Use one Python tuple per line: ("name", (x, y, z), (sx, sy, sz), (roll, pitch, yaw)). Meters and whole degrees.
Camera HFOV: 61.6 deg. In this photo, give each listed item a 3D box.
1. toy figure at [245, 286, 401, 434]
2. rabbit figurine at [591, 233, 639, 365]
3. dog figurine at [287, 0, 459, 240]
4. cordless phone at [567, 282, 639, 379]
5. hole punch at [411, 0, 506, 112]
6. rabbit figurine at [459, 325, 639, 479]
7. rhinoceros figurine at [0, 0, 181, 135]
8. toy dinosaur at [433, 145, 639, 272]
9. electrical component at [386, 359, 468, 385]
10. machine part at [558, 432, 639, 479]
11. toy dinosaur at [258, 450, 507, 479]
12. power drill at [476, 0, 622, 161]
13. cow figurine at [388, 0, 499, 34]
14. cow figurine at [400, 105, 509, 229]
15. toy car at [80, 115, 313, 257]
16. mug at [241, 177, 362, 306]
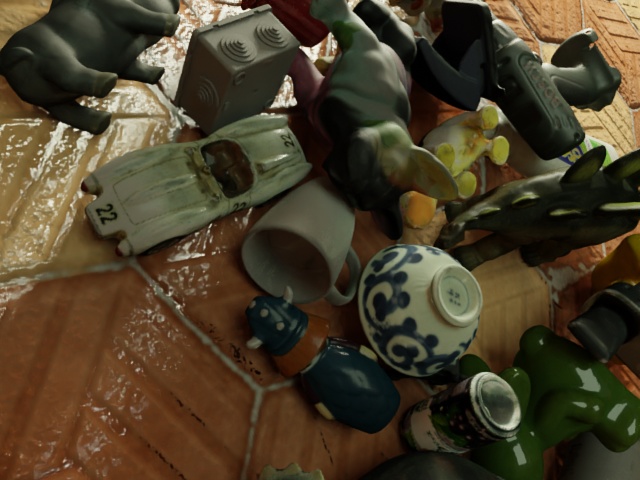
("toy figure", (-0.002, 0.101, 0.450), (0.154, 0.058, 0.064), (41, 49, -9))
("rabbit figurine", (0.411, 0.097, 0.664), (0.122, 0.162, 0.173), (8, 46, -33))
("dog figurine", (0.057, -0.115, 0.518), (0.191, 0.108, 0.219), (-15, 73, -49))
("cordless phone", (0.330, 0.115, 0.553), (0.184, 0.088, 0.147), (-4, 50, -51))
("hole punch", (0.143, -0.205, 0.625), (0.092, 0.142, 0.115), (-24, 118, -5))
("rabbit figurine", (0.210, 0.179, 0.527), (0.170, 0.121, 0.159), (-44, 104, -22))
("rhinoceros figurine", (-0.176, -0.175, 0.435), (0.112, 0.073, 0.190), (29, 60, -9))
("toy dinosaur", (0.311, -0.038, 0.624), (0.471, 0.198, 0.105), (-11, 82, -34))
("electrical component", (0.103, 0.080, 0.532), (0.075, 0.048, 0.119), (11, 66, -30))
("machine part", (0.284, 0.278, 0.560), (0.079, 0.079, 0.243), (48, 54, -10))
("toy dinosaur", (0.075, 0.234, 0.411), (0.405, 0.131, 0.192), (-9, 79, -38))
("power drill", (0.285, -0.222, 0.688), (0.207, 0.086, 0.232), (-18, 78, -40))
("cow figurine", (0.158, -0.348, 0.710), (0.195, 0.085, 0.127), (-33, 98, -35))
("cow figurine", (0.121, -0.077, 0.586), (0.167, 0.098, 0.068), (-41, 113, -22))
("toy car", (-0.093, -0.050, 0.446), (0.202, 0.056, 0.073), (-28, 89, -38))
("mug", (-0.001, -0.001, 0.476), (0.109, 0.081, 0.107), (40, 43, -12))
